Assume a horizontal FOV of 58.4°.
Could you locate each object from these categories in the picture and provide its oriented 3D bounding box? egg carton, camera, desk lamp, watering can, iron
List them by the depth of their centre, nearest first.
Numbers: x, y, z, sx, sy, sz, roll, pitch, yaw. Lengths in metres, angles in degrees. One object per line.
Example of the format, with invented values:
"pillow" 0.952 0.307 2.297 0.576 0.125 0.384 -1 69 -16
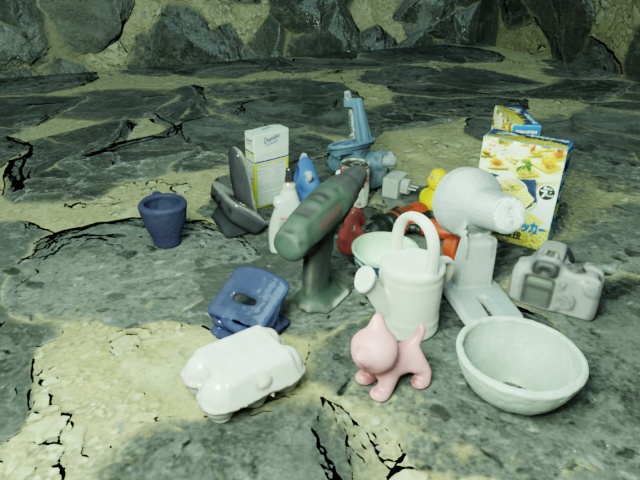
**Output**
"egg carton" -0.100 0.175 0.756 0.151 0.069 0.107 -19 34 -33
"watering can" 0.134 0.053 0.865 0.100 0.194 0.173 21 34 32
"desk lamp" 0.267 0.003 0.945 0.118 0.214 0.203 -4 29 -11
"camera" 0.412 0.051 0.982 0.142 0.101 0.137 16 31 25
"iron" -0.031 -0.115 1.230 0.118 0.141 0.258 -2 28 -6

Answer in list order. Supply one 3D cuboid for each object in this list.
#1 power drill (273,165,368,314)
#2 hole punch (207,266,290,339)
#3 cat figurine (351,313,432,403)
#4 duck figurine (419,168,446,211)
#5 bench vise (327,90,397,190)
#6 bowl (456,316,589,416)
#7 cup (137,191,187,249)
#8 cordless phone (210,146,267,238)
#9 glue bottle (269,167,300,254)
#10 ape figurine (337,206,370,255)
"power drill" 0.009 0.003 0.936 0.075 0.208 0.230 16 31 26
"hole punch" -0.106 0.103 0.869 0.108 0.091 0.101 16 31 25
"cat figurine" 0.091 0.149 0.763 0.128 0.118 0.067 -13 31 -25
"duck figurine" 0.271 -0.124 1.320 0.077 0.086 0.105 11 29 18
"bench vise" 0.110 -0.246 1.398 0.206 0.220 0.122 17 32 27
"bowl" 0.261 0.177 0.764 0.167 0.075 0.167 1 28 0
"cup" -0.307 -0.039 1.121 0.092 0.095 0.117 -12 31 -24
"cordless phone" -0.172 -0.112 1.169 0.094 0.185 0.147 -15 32 -28
"glue bottle" -0.059 -0.056 1.082 0.078 0.173 0.037 -3 28 -7
"ape figurine" 0.068 -0.021 1.110 0.076 0.092 0.077 -16 33 -29
